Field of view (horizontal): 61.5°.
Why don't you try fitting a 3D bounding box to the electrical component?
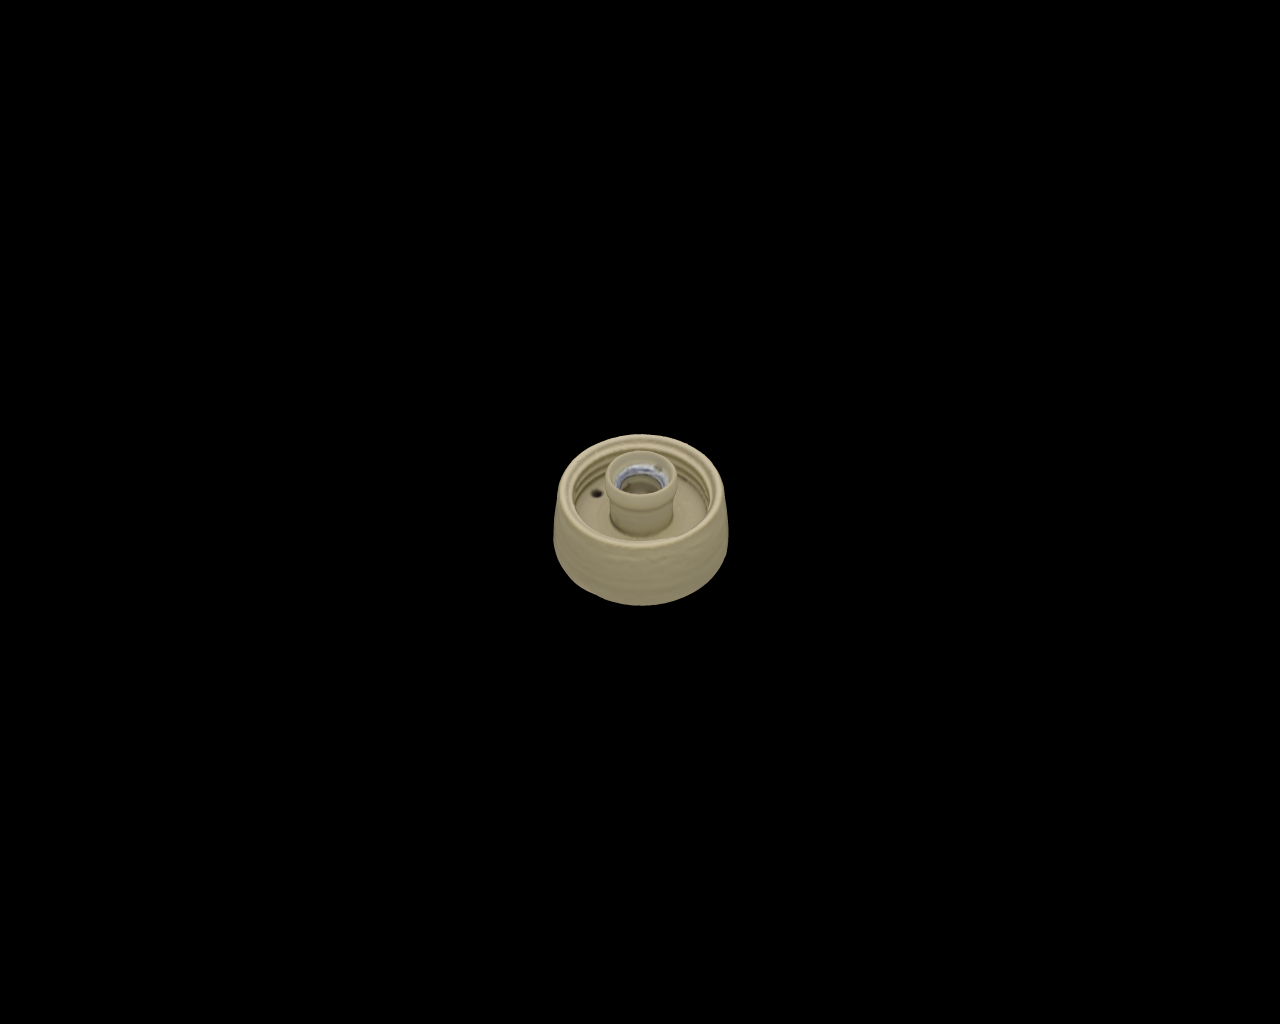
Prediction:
[{"bbox_3d":[0.001,-0.003,0.650,0.108,0.108,0.060,0,-45,0],"label":"electrical component"}]
